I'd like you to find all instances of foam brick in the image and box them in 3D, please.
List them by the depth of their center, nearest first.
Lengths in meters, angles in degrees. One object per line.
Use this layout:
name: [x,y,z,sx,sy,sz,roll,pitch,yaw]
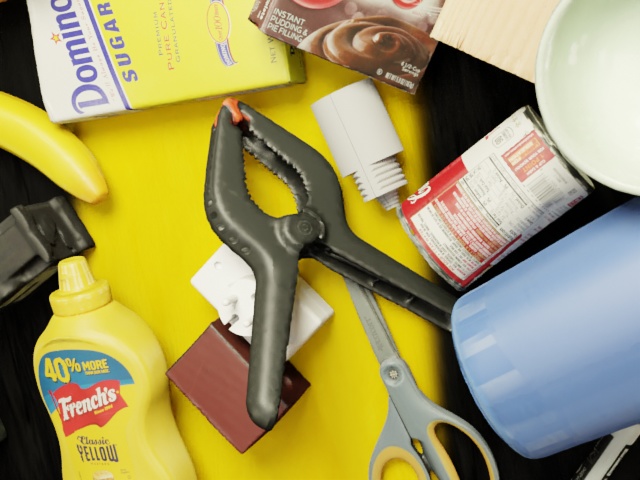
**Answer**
foam brick: [-0.054,0.095,0.722,0.078,0.053,0.051,45,107,5]

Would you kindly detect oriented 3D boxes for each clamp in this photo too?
clamp: [-0.004,0.001,0.681,0.210,0.164,0.036,67,152,16]

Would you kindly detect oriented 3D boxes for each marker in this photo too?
marker: [0.168,0.162,0.688,0.020,0.020,0.121,33,105,9]

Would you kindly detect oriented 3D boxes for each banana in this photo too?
banana: [-0.236,-0.073,0.754,0.198,0.037,0.069,10,91,11]

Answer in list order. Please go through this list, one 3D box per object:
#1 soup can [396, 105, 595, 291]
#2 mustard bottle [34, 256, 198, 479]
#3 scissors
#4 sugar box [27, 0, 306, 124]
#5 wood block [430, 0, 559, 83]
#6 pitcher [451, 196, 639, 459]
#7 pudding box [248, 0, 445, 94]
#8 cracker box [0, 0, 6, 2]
soup can: [0.107,-0.025,0.653,0.102,0.068,0.068,-39,87,16]
mustard bottle: [-0.147,0.104,0.734,0.096,0.058,0.191,-5,104,28]
scissors: [0.040,0.106,0.717,0.096,0.016,0.202,-40,86,17]
sugar box: [-0.103,-0.135,0.707,0.176,0.048,0.093,-8,95,15]
wood block: [0.151,-0.191,0.606,0.091,0.090,0.206,27,104,11]
pitcher: [0.208,0.039,0.611,0.243,0.144,0.149,-29,74,21]
pudding box: [0.025,-0.151,0.645,0.113,0.039,0.090,17,107,-27]
cracker box: [-0.272,-0.230,0.708,0.214,0.072,0.164,-13,79,16]
